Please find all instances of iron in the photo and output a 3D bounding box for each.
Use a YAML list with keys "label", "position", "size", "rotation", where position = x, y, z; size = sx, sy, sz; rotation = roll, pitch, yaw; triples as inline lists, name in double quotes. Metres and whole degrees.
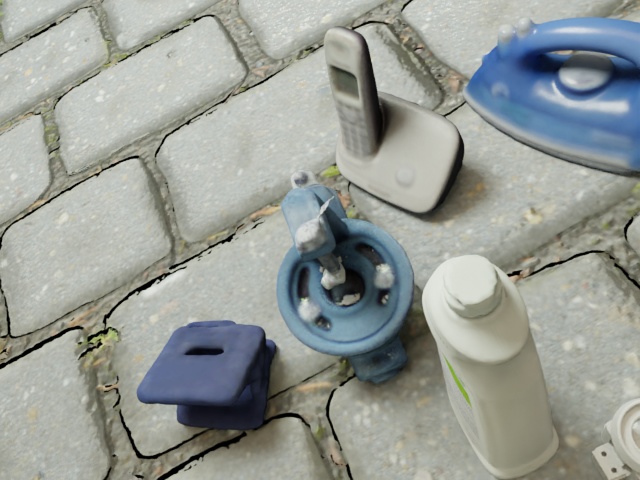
- label: "iron"
  position: [0.256, -0.166, 0.568]
  size: [0.257, 0.142, 0.119]
  rotation: [20, 68, 29]

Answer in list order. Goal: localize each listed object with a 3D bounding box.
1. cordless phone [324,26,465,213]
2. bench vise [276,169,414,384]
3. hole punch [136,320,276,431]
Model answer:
- label: "cordless phone"
  position: [0.069, -0.122, 0.581]
  size: [0.147, 0.185, 0.094]
  rotation: [28, 72, 31]
- label: "bench vise"
  position: [-0.005, 0.009, 0.505]
  size: [0.121, 0.220, 0.206]
  rotation: [-39, 55, -6]
- label: "hole punch"
  position: [-0.107, 0.122, 0.551]
  size: [0.108, 0.091, 0.101]
  rotation: [-4, 59, 18]
